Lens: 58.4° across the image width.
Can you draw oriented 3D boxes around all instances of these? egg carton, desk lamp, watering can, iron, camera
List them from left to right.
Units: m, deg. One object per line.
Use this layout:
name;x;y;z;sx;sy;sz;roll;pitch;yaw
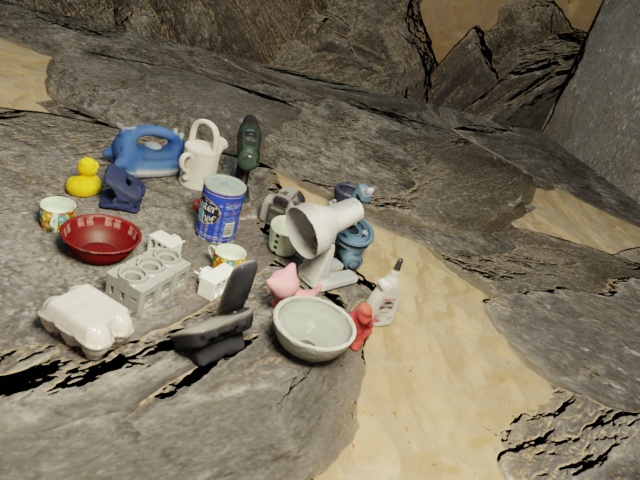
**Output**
egg carton;-0.401;0.139;0.989;0.150;0.069;0.107;26;29;16
iron;-0.460;-0.260;1.600;0.259;0.141;0.118;-9;38;-40
watering can;-0.325;-0.245;1.594;0.101;0.194;0.173;17;28;0
camera;-0.072;-0.093;1.563;0.143;0.101;0.137;23;28;10
desk lamp;0.012;0.005;1.314;0.204;0.213;0.117;-10;38;-42

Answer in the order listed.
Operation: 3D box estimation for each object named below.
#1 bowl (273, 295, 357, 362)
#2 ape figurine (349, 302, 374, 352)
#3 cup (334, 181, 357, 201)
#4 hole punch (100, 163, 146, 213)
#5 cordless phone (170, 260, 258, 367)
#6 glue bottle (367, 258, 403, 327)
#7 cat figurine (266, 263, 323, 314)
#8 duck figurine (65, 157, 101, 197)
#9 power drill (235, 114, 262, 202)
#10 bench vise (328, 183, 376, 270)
bowl;-0.017;0.185;1.120;0.167;0.075;0.167;14;28;-7
ape figurine;0.081;0.171;1.184;0.078;0.092;0.076;-1;33;-31
cup;0.076;-0.116;1.696;0.092;0.095;0.117;12;28;-11
hole punch;-0.480;-0.130;1.406;0.101;0.091;0.108;8;29;-17
cordless phone;-0.182;0.120;1.025;0.094;0.185;0.148;32;31;26
glue bottle;0.146;0.112;1.240;0.078;0.173;0.037;-1;33;-31
cat figurine;-0.056;0.105;1.196;0.128;0.118;0.067;9;29;-15
duck figurine;-0.579;-0.160;1.410;0.077;0.086;0.104;20;28;4
power drill;-0.212;-0.222;1.601;0.076;0.208;0.229;9;29;-15
bench vise;0.064;-0.062;1.458;0.122;0.220;0.206;-9;38;-40
